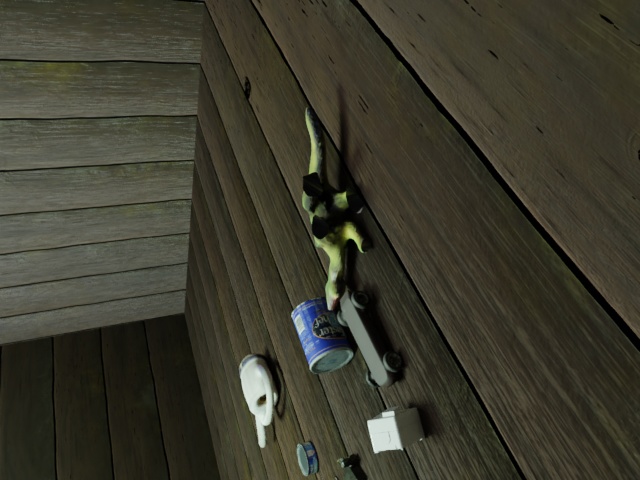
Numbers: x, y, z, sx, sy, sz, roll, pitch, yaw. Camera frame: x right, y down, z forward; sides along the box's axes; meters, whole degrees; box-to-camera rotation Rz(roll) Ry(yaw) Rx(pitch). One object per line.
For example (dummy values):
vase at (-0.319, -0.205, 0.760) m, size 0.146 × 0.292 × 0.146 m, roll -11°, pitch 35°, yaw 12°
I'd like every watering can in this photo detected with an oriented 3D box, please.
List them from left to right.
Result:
watering can at (-0.209, 0.537, 1.759) m, size 0.104 × 0.339 × 0.229 m, roll -6°, pitch 41°, yaw -22°

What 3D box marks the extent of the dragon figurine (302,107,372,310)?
dragon figurine at (0.003, -0.056, 1.122) m, size 0.122 × 0.415 × 0.239 m, roll -7°, pitch -14°, yaw -15°
